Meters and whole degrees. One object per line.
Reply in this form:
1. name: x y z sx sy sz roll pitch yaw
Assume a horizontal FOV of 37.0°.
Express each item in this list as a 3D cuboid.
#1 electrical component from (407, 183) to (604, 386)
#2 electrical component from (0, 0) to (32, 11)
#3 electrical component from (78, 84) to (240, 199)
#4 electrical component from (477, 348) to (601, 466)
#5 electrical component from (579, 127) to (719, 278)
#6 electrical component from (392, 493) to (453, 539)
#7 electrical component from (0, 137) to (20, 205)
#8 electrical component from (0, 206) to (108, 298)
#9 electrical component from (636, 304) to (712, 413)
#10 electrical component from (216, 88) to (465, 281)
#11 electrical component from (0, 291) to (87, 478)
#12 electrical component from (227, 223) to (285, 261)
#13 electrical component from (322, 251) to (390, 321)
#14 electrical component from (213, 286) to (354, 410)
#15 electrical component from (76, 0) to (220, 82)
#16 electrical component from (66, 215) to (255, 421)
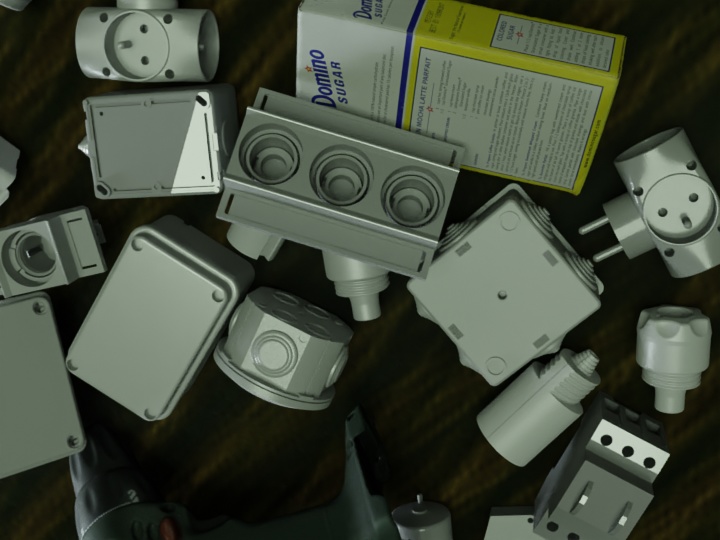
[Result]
1. electrical component: 0.087 0.010 0.652 0.100 0.048 0.099 -40 94 16
2. electrical component: -0.216 -0.193 0.659 0.066 0.048 0.055 29 100 2
3. electrical component: -0.124 -0.080 0.662 0.096 0.061 0.061 -2 104 11
4. electrical component: 0.116 0.079 0.668 0.043 0.043 0.081 43 108 -2
5. electrical component: 0.168 -0.031 0.629 0.079 0.044 0.077 -27 98 16
6. electrical component: 0.042 0.190 0.713 0.040 0.040 0.078 -3 104 11
7. electrical component: -0.282 -0.047 0.696 0.121 0.078 0.063 -40 124 17
8. electrical component: -0.201 -0.014 0.693 0.081 0.064 0.042 -11 102 13
9. electrical component: 0.188 0.055 0.649 0.043 0.043 0.062 2 106 10
10. electrical component: -0.011 -0.046 0.615 0.121 0.063 0.078 17 79 2
11. electrical component: -0.245 0.078 0.690 0.109 0.056 0.108 -16 95 -31
12. electrical component: -0.058 -0.034 0.674 0.040 0.040 0.046 31 113 1
13. electrical component: 0.000 0.000 0.670 0.043 0.043 0.062 -6 105 12
14. electrical component: -0.047 0.049 0.673 0.080 0.080 0.051 26 102 3
15. electrical component: -0.129 -0.155 0.652 0.077 0.044 0.079 4 105 10
16. electrical component: -0.129 0.031 0.694 0.078 0.057 0.113 32 108 1
